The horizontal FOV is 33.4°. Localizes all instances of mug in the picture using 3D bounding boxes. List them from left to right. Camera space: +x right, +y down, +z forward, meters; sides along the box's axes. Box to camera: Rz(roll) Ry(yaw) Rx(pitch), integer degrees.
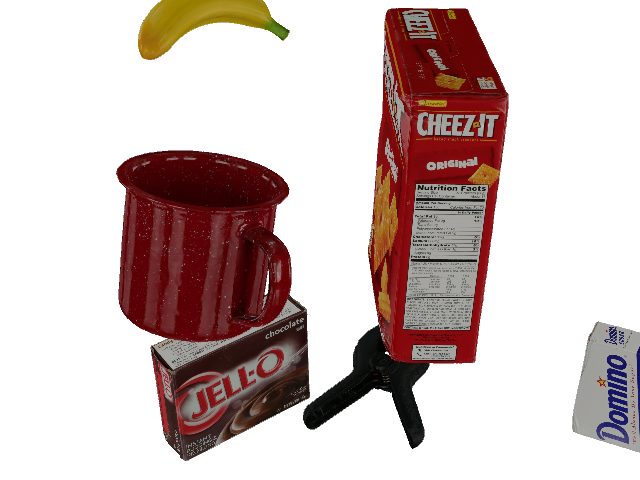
[{"bbox_3d":[-0.060,0.007,0.583,0.117,0.081,0.093,25,27,36],"label":"mug"}]

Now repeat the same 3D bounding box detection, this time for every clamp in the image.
[{"bbox_3d":[0.071,0.138,1.062,0.120,0.039,0.171,18,48,23],"label":"clamp"}]

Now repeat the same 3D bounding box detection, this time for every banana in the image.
[{"bbox_3d":[-0.109,-0.212,1.011,0.070,0.037,0.197,46,39,19],"label":"banana"}]

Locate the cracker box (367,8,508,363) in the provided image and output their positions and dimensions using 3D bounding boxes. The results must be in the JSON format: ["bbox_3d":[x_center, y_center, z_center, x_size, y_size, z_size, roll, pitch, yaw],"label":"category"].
[{"bbox_3d":[0.078,-0.042,0.784,0.072,0.214,0.164,0,31,-3],"label":"cracker box"}]

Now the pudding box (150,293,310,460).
[{"bbox_3d":[-0.063,0.096,0.771,0.113,0.090,0.039,-25,45,-27],"label":"pudding box"}]

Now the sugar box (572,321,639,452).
[{"bbox_3d":[0.299,0.135,0.864,0.176,0.093,0.048,13,25,20],"label":"sugar box"}]
